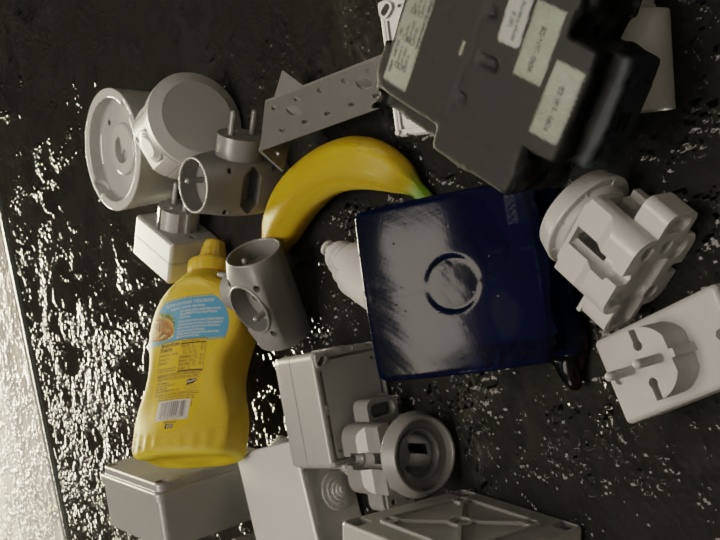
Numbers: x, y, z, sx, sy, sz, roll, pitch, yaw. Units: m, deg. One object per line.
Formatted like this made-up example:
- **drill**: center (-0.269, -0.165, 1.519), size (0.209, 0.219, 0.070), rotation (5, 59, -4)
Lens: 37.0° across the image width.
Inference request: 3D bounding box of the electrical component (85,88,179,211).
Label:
- **electrical component**: center (-0.196, -0.109, 0.965), size (0.108, 0.060, 0.108), rotation (13, 107, 50)

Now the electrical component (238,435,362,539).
- **electrical component**: center (-0.045, 0.176, 0.838), size (0.100, 0.048, 0.099), rotation (-23, 78, 51)

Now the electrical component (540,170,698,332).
- **electrical component**: center (0.133, -0.016, 0.569), size (0.057, 0.058, 0.078), rotation (48, 131, 32)

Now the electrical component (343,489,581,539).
- **electrical component**: center (0.062, 0.179, 0.655), size (0.109, 0.109, 0.056), rotation (5, 98, 51)

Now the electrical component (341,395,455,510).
- **electrical component**: center (0.027, 0.125, 0.730), size (0.057, 0.058, 0.078), rotation (-11, 88, 55)

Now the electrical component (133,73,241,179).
- **electrical component**: center (-0.143, -0.117, 0.882), size (0.051, 0.080, 0.080), rotation (-26, 77, 57)

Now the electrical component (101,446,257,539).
- **electrical component**: center (-0.148, 0.188, 0.923), size (0.109, 0.109, 0.056), rotation (1, 100, 52)

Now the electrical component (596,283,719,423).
- **electrical component**: center (0.154, 0.044, 0.537), size (0.083, 0.076, 0.047), rotation (-36, 69, 49)

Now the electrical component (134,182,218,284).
- **electrical component**: center (-0.160, -0.038, 0.944), size (0.066, 0.047, 0.076), rotation (35, 124, 42)

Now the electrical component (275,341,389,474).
- **electrical component**: center (-0.018, 0.104, 0.779), size (0.061, 0.062, 0.096), rotation (-14, 86, 53)

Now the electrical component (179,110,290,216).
- **electrical component**: center (-0.093, -0.085, 0.827), size (0.043, 0.077, 0.079), rotation (32, 120, 44)

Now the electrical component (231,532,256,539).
- **electrical component**: center (-0.052, 0.286, 0.857), size (0.150, 0.062, 0.089), rotation (38, 125, 42)

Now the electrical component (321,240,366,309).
- **electrical component**: center (0.000, 0.000, 0.754), size (0.078, 0.040, 0.040), rotation (34, 123, 43)

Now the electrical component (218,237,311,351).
- **electrical component**: center (-0.082, 0.017, 0.834), size (0.079, 0.044, 0.077), rotation (10, 128, 44)

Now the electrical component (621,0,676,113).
- **electrical component**: center (0.138, -0.121, 0.553), size (0.043, 0.043, 0.081), rotation (2, 98, 52)

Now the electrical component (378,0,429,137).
- **electrical component**: center (0.056, -0.131, 0.637), size (0.062, 0.061, 0.096), rotation (-1, 102, 38)
